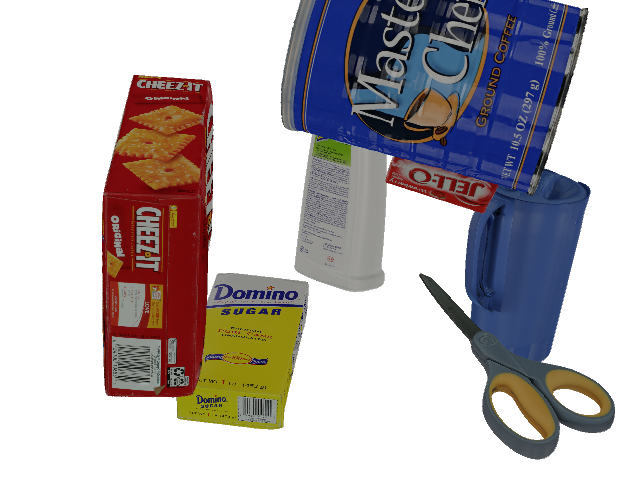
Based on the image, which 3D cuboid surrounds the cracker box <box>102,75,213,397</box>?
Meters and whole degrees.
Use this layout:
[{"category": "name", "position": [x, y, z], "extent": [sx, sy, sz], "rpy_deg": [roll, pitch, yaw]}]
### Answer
[{"category": "cracker box", "position": [-0.117, -0.010, 0.802], "extent": [0.072, 0.164, 0.213], "rpy_deg": [3, 29, -5]}]

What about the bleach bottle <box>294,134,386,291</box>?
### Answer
[{"category": "bleach bottle", "position": [0.033, -0.079, 1.144], "extent": [0.103, 0.251, 0.067], "rpy_deg": [18, 18, 38]}]

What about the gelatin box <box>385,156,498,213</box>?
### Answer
[{"category": "gelatin box", "position": [0.105, -0.063, 0.870], "extent": [0.089, 0.030, 0.073], "rpy_deg": [19, -33, 1]}]

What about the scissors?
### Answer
[{"category": "scissors", "position": [0.137, 0.079, 0.750], "extent": [0.096, 0.016, 0.202], "rpy_deg": [-1, 32, -9]}]

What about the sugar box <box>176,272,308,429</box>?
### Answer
[{"category": "sugar box", "position": [-0.067, 0.095, 0.972], "extent": [0.093, 0.048, 0.176], "rpy_deg": [6, 34, 3]}]

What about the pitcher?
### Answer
[{"category": "pitcher", "position": [0.250, 0.036, 1.358], "extent": [0.149, 0.243, 0.145], "rpy_deg": [5, 24, 1]}]

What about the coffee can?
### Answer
[{"category": "coffee can", "position": [0.060, -0.092, 0.575], "extent": [0.140, 0.103, 0.102], "rpy_deg": [16, 2, 8]}]
